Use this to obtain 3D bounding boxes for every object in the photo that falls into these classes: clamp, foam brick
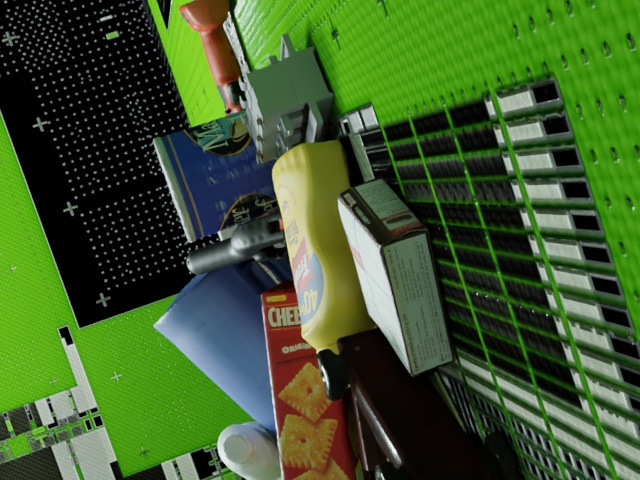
[{"bbox_3d":[-0.061,0.004,1.006,0.172,0.120,0.039,128,127,-72],"label":"clamp"},{"bbox_3d":[0.057,0.156,0.918,0.051,0.053,0.078,100,162,-81],"label":"foam brick"}]

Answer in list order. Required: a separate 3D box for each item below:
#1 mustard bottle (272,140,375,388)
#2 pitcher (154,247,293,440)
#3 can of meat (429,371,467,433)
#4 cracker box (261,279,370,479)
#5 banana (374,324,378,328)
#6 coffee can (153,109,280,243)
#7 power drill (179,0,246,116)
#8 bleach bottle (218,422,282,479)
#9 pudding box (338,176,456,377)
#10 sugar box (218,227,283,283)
[{"bbox_3d":[0.006,0.023,0.858,0.096,0.058,0.191,138,123,-67],"label":"mustard bottle"},{"bbox_3d":[-0.047,0.124,1.155,0.243,0.145,0.149,46,168,-2],"label":"pitcher"},{"bbox_3d":[0.073,0.144,0.827,0.084,0.057,0.102,77,170,-53],"label":"can of meat"},{"bbox_3d":[0.000,0.145,1.011,0.164,0.072,0.214,-22,-74,-84],"label":"cracker box"},{"bbox_3d":[0.028,0.028,0.916,0.069,0.037,0.198,83,165,-58],"label":"banana"},{"bbox_3d":[-0.073,-0.068,0.999,0.103,0.140,0.103,161,90,-82],"label":"coffee can"},{"bbox_3d":[-0.104,-0.188,1.225,0.184,0.057,0.187,-137,28,-73],"label":"power drill"},{"bbox_3d":[-0.066,0.247,1.240,0.103,0.068,0.250,33,174,20],"label":"bleach bottle"},{"bbox_3d":[0.053,0.025,0.741,0.090,0.039,0.113,-126,16,-58],"label":"pudding box"},{"bbox_3d":[-0.065,0.047,1.398,0.048,0.093,0.176,136,115,-82],"label":"sugar box"}]
